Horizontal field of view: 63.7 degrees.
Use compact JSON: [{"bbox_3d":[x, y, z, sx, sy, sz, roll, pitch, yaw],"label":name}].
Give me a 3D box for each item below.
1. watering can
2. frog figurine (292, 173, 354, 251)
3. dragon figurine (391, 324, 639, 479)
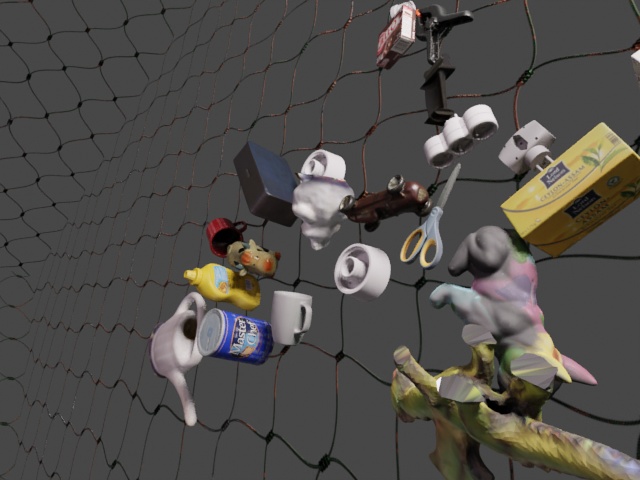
[{"bbox_3d":[-0.370,0.313,1.352,0.103,0.355,0.221,23,-36,-36],"label":"watering can"},{"bbox_3d":[0.003,-0.054,1.075,0.137,0.159,0.123,4,5,-40],"label":"frog figurine"},{"bbox_3d":[0.213,0.255,0.641,0.123,0.238,0.415,-22,29,-24],"label":"dragon figurine"}]
